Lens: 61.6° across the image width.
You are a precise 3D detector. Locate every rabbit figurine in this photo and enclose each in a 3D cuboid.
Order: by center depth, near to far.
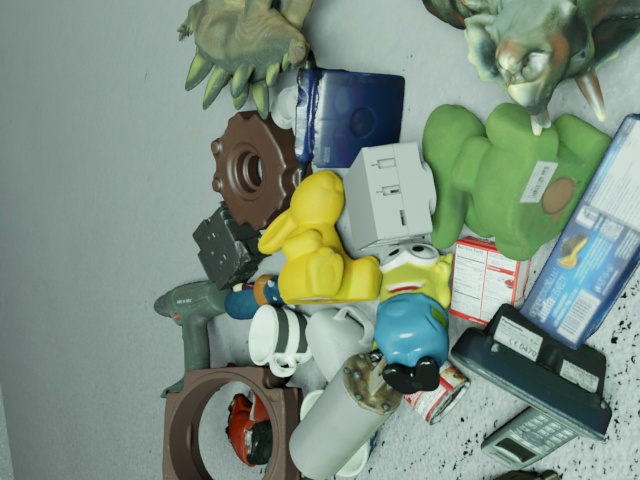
[{"bbox_3d":[0.165,-0.067,0.522,0.170,0.121,0.158,49,140,49],"label":"rabbit figurine"},{"bbox_3d":[-0.001,-0.002,0.706,0.162,0.122,0.173,-11,79,55],"label":"rabbit figurine"}]

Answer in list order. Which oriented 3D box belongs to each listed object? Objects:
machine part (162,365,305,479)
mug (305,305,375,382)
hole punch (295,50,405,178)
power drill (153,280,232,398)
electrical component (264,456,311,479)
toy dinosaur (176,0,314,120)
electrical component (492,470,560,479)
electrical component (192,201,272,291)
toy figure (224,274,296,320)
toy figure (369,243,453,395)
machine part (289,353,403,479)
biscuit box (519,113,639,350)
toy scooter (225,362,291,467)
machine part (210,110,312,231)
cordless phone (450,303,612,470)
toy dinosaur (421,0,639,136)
[{"bbox_3d":[-0.127,0.286,0.782,0.201,0.087,0.201,-7,74,20],"label":"machine part"},{"bbox_3d":[0.028,0.133,0.713,0.107,0.081,0.109,44,133,41],"label":"mug"},{"bbox_3d":[0.033,-0.139,0.617,0.092,0.116,0.142,20,114,32],"label":"hole punch"},{"bbox_3d":[-0.237,0.177,0.967,0.232,0.086,0.207,-25,54,40],"label":"power drill"},{"bbox_3d":[-0.050,0.363,0.823,0.075,0.119,0.047,44,129,33],"label":"electrical component"},{"bbox_3d":[-0.115,-0.275,0.702,0.472,0.105,0.198,52,125,51],"label":"toy dinosaur"},{"bbox_3d":[0.205,0.277,0.562,0.078,0.102,0.045,123,127,-67],"label":"electrical component"},{"bbox_3d":[-0.151,0.014,0.880,0.134,0.058,0.115,-45,66,42],"label":"electrical component"},{"bbox_3d":[-0.091,0.086,0.835,0.154,0.064,0.058,-23,50,41],"label":"toy figure"},{"bbox_3d":[0.096,0.079,0.568,0.082,0.180,0.089,7,133,2],"label":"toy figure"},{"bbox_3d":[0.027,0.212,0.639,0.079,0.079,0.243,49,132,25],"label":"machine part"},{"bbox_3d":[0.250,-0.004,0.463,0.059,0.063,0.202,37,125,32],"label":"biscuit box"},{"bbox_3d":[-0.116,0.265,0.881,0.135,0.075,0.183,7,84,40],"label":"toy scooter"},{"bbox_3d":[-0.091,-0.102,0.790,0.180,0.056,0.179,14,110,41],"label":"machine part"},{"bbox_3d":[0.187,0.165,0.549,0.147,0.089,0.184,28,138,10],"label":"cordless phone"},{"bbox_3d":[0.134,-0.233,0.464,0.131,0.192,0.405,-29,35,9],"label":"toy dinosaur"}]
